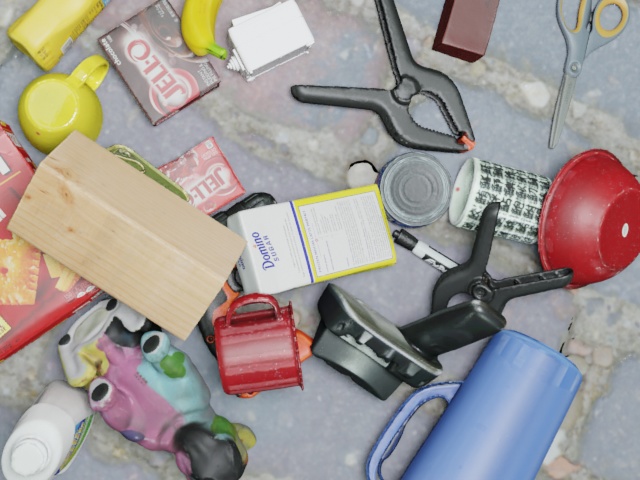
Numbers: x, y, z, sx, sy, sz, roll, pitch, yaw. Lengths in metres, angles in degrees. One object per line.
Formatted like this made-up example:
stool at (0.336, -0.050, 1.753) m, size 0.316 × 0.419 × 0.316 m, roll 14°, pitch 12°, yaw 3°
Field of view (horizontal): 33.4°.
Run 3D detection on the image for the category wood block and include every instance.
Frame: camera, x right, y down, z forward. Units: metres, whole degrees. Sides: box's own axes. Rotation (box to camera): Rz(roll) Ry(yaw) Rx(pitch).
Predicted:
wood block at (-0.188, -0.004, 1.056) m, size 0.206 × 0.090 × 0.090 m, roll 33°, pitch 120°, yaw -6°

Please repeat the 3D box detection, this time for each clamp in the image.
clamp at (0.175, 0.040, 1.165) m, size 0.172 × 0.039 × 0.120 m, roll -37°, pitch 91°, yaw 24°
clamp at (0.082, -0.162, 1.197) m, size 0.164 × 0.036 × 0.210 m, roll -45°, pitch 95°, yaw -7°

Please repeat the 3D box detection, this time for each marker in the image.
marker at (0.134, 0.023, 1.209) m, size 0.121 × 0.020 × 0.020 m, roll 32°, pitch 85°, yaw -5°

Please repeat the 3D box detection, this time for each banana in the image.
banana at (-0.109, -0.266, 1.154) m, size 0.070 × 0.037 × 0.197 m, roll 6°, pitch 60°, yaw 12°

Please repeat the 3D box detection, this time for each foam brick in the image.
foam brick at (0.165, -0.246, 1.202) m, size 0.053 × 0.051 × 0.078 m, roll 17°, pitch 87°, yaw -7°

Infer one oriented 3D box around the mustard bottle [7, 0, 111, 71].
mustard bottle at (-0.246, -0.267, 1.131) m, size 0.058 × 0.096 × 0.191 m, roll 42°, pitch 85°, yaw -4°

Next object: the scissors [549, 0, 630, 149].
scissors at (0.312, -0.206, 1.236) m, size 0.096 × 0.016 × 0.202 m, roll 0°, pitch 89°, yaw -7°

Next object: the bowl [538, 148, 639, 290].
bowl at (0.312, -0.017, 1.173) m, size 0.161 × 0.055 × 0.162 m, roll -13°, pitch 111°, yaw -36°

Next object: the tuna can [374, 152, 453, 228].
tuna can at (0.105, -0.056, 1.200) m, size 0.086 × 0.034 × 0.086 m, roll 0°, pitch 89°, yaw -7°

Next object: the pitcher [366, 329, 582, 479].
pitcher at (0.173, 0.218, 1.161) m, size 0.149 × 0.145 × 0.243 m, roll 36°, pitch 81°, yaw -29°

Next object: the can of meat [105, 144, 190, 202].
can of meat at (-0.203, -0.037, 1.134) m, size 0.102 × 0.057 × 0.084 m, roll 37°, pitch 115°, yaw 3°

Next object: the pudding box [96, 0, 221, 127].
pudding box at (-0.175, -0.194, 1.167) m, size 0.090 × 0.039 × 0.113 m, roll -34°, pitch 93°, yaw -6°

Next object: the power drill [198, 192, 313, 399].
power drill at (-0.084, 0.063, 1.165) m, size 0.184 × 0.057 × 0.187 m, roll -36°, pitch 91°, yaw -7°

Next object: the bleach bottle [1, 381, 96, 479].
bleach bottle at (-0.271, 0.199, 1.040) m, size 0.068 × 0.251 × 0.102 m, roll 28°, pitch 86°, yaw -6°

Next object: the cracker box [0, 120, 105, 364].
cracker box at (-0.343, 0.006, 1.126) m, size 0.164 × 0.072 × 0.213 m, roll -34°, pitch 92°, yaw -7°

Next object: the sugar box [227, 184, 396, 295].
sugar box at (-0.008, 0.001, 1.146) m, size 0.175 × 0.048 × 0.093 m, roll -12°, pitch 84°, yaw -28°

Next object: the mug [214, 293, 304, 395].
mug at (-0.064, 0.104, 1.084) m, size 0.081 × 0.093 × 0.117 m, roll -8°, pitch 126°, yaw -2°

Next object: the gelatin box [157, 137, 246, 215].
gelatin box at (-0.137, -0.060, 1.173) m, size 0.089 × 0.030 × 0.073 m, roll -31°, pitch 93°, yaw -6°
